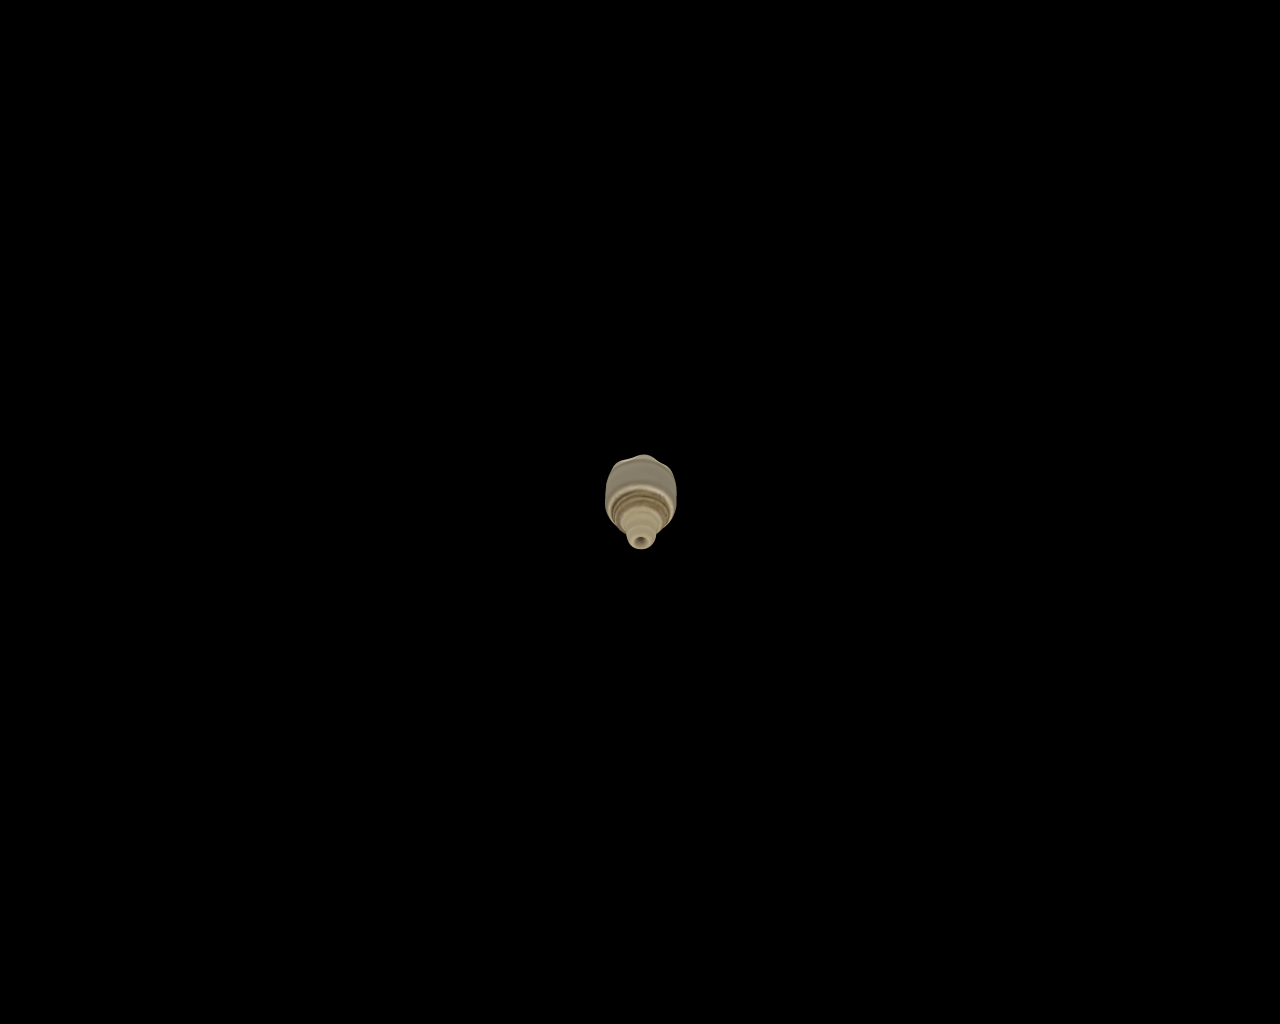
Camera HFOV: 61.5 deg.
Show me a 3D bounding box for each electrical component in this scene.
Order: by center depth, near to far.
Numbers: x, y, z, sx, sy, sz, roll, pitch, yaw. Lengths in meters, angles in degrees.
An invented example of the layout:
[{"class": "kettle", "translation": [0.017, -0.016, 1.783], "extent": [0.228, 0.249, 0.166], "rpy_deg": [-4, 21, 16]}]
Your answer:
[{"class": "electrical component", "translation": [0.001, -0.003, 0.650], "extent": [0.043, 0.043, 0.062], "rpy_deg": [0, 43, 0]}]
